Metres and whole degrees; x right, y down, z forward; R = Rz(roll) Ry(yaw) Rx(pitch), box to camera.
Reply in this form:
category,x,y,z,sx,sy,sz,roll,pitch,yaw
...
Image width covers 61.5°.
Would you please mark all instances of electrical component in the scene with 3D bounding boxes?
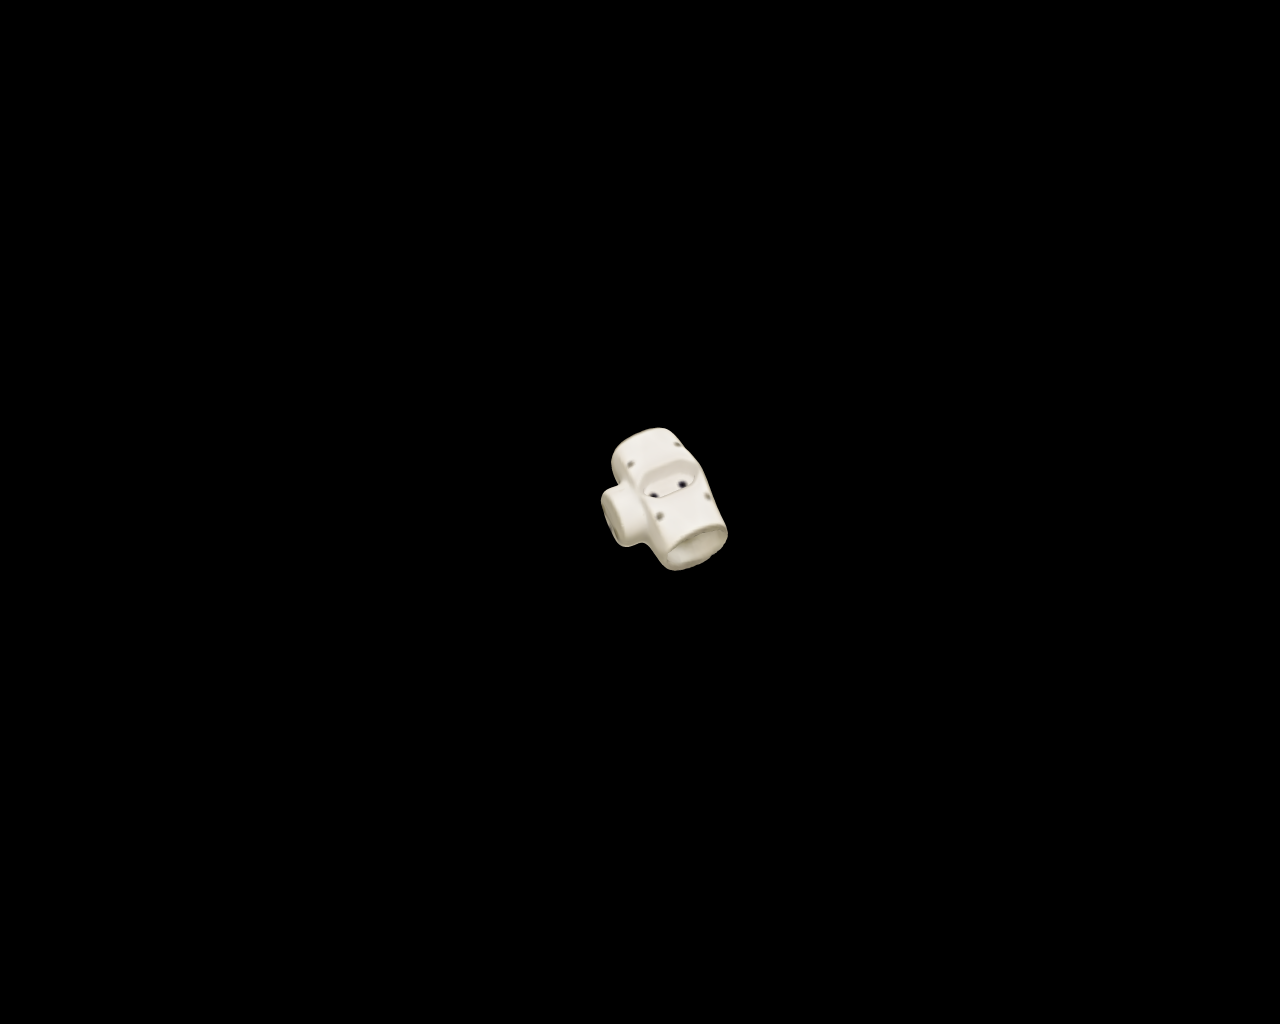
category,x,y,z,sx,sy,sz,roll,pitch,yaw
electrical component,0.001,-0.003,0.650,0.079,0.077,0.043,-21,-28,-12
